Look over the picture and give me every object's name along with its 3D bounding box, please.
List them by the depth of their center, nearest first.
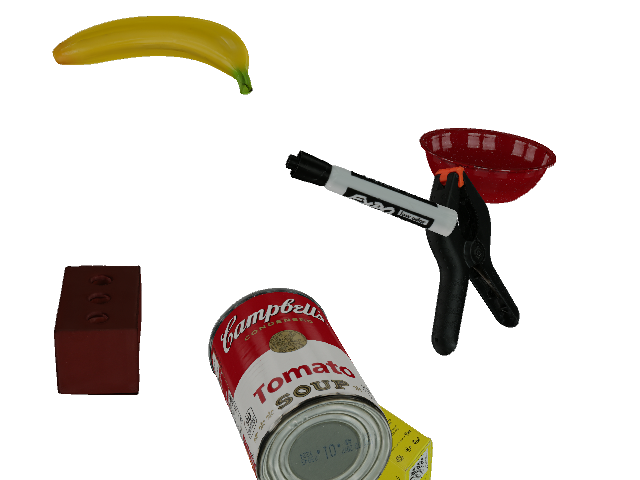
[{"bbox_3d":[-0.013,0.078,0.533,0.068,0.068,0.102,0,27,-20],"label":"soup can"},{"bbox_3d":[-0.145,0.058,0.703,0.053,0.051,0.078,0,30,-9],"label":"foam brick"},{"bbox_3d":[0.034,-0.032,0.709,0.121,0.020,0.020,21,-5,-14],"label":"marker"},{"bbox_3d":[0.015,0.167,0.936,0.176,0.093,0.048,28,52,27],"label":"sugar box"},{"bbox_3d":[-0.145,-0.177,0.970,0.198,0.037,0.069,10,46,17],"label":"banana"},{"bbox_3d":[0.128,0.021,0.991,0.039,0.171,0.120,-11,11,40],"label":"clamp"},{"bbox_3d":[0.194,-0.085,1.267,0.162,0.055,0.162,5,23,-2],"label":"bowl"}]
